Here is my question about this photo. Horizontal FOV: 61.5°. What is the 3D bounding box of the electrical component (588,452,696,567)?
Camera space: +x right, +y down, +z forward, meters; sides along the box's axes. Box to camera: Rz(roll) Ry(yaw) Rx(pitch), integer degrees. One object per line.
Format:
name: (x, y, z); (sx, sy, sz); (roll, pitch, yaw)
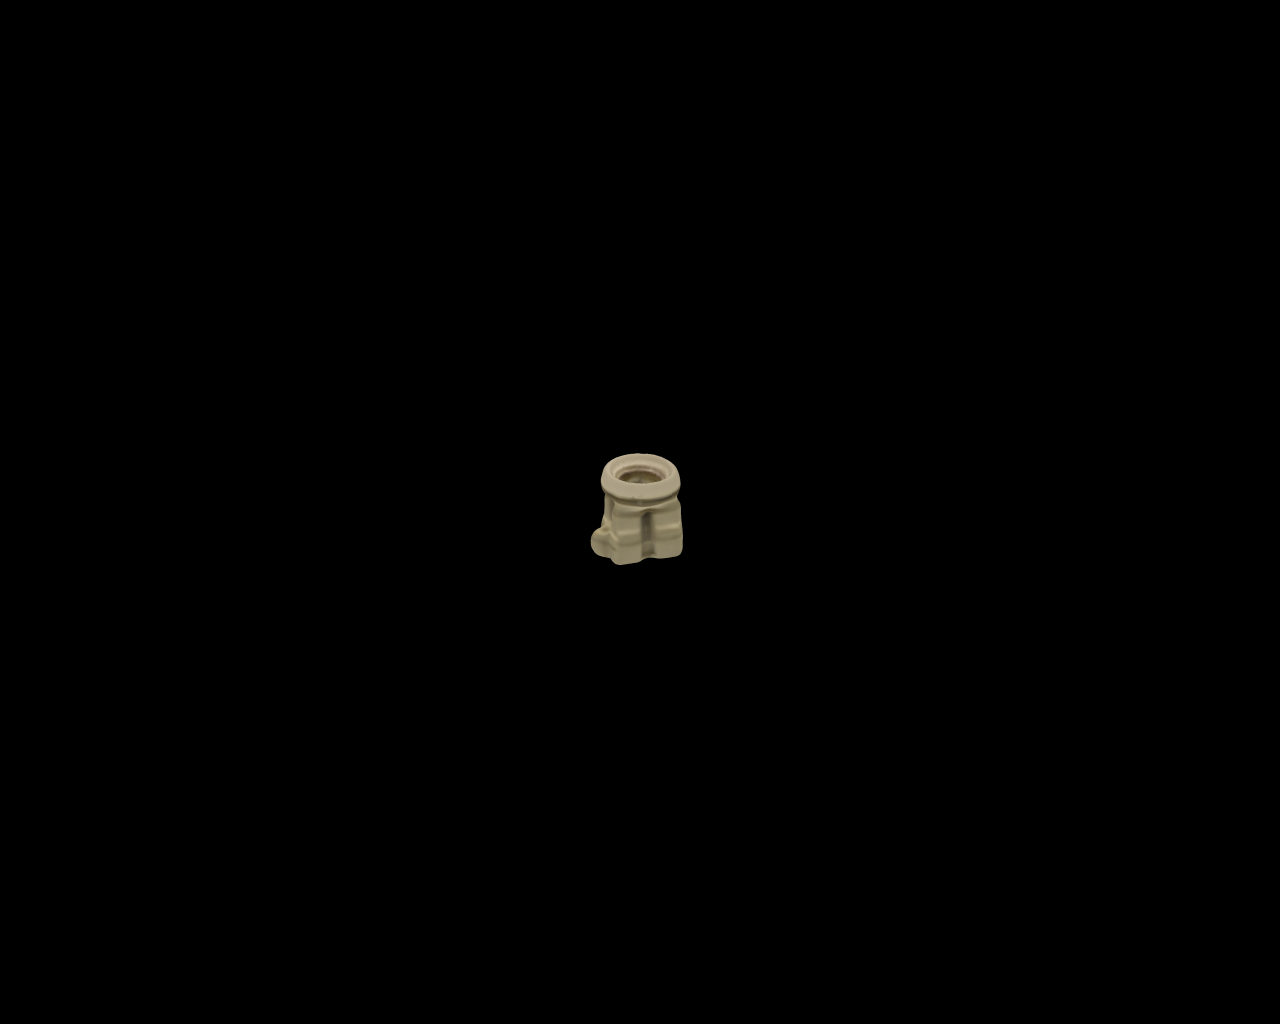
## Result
electrical component: (0.001, -0.003, 0.650); (0.066, 0.055, 0.048); (-8, 32, -14)
